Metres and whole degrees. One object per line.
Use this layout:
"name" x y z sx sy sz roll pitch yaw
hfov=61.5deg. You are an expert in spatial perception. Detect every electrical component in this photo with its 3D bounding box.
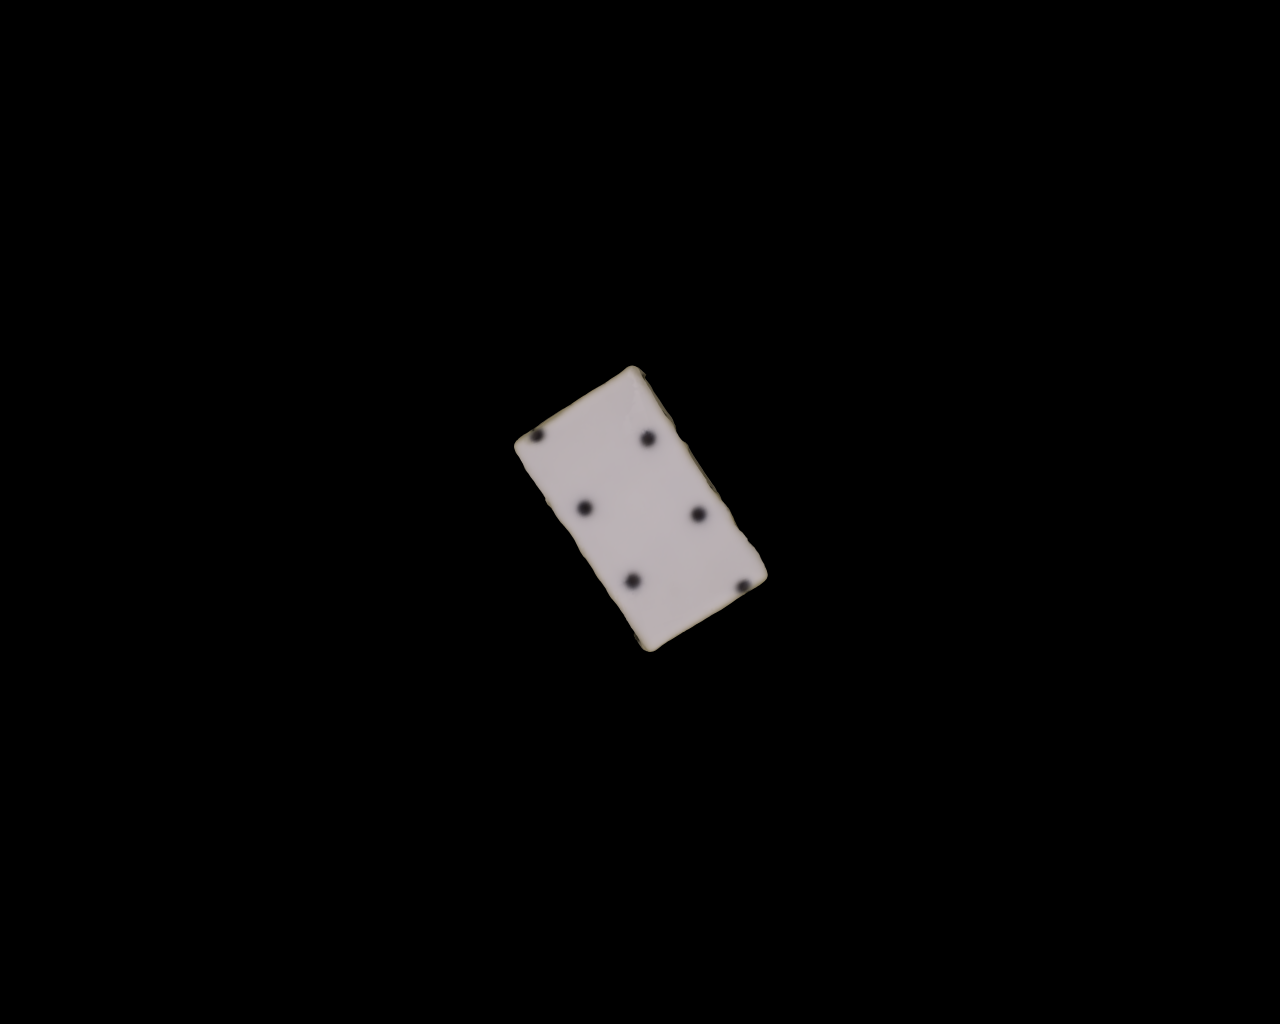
"electrical component" 0.001 -0.003 0.650 0.089 0.150 0.062 -32 4 2
